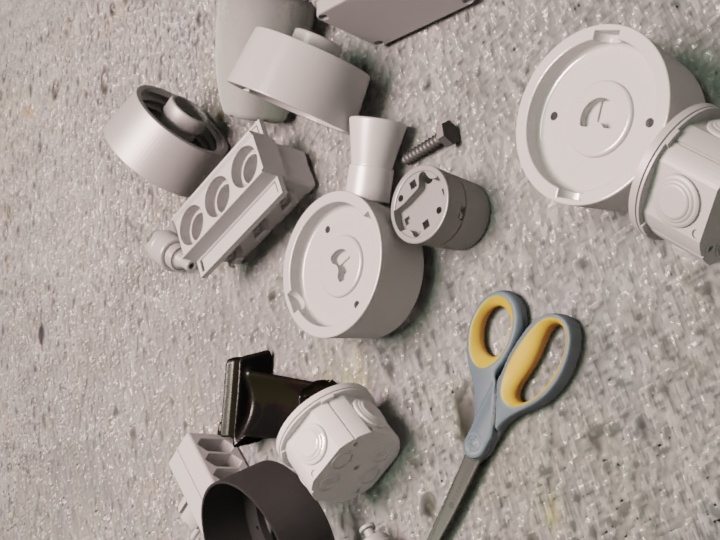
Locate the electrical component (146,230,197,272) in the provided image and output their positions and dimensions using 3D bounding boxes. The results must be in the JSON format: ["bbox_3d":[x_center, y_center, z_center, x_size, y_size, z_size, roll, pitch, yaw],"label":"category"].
[{"bbox_3d":[-0.174,-0.014,1.013,0.061,0.035,0.035,29,103,45],"label":"electrical component"}]

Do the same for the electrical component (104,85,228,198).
[{"bbox_3d":[-0.171,-0.124,0.984,0.060,0.108,0.108,-51,48,20],"label":"electrical component"}]

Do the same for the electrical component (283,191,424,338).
[{"bbox_3d":[0.000,0.000,0.797,0.108,0.060,0.108,-13,72,46],"label":"electrical component"}]

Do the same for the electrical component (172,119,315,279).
[{"bbox_3d":[-0.099,-0.057,0.917,0.121,0.063,0.078,-42,53,33],"label":"electrical component"}]

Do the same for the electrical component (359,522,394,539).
[{"bbox_3d":[0.021,0.210,0.741,0.040,0.040,0.078,-53,47,26],"label":"electrical component"}]

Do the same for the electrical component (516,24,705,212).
[{"bbox_3d":[0.155,-0.086,0.646,0.108,0.060,0.108,-13,72,46],"label":"electrical component"}]

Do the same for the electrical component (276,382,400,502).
[{"bbox_3d":[-0.015,0.124,0.773,0.051,0.080,0.080,49,117,36],"label":"electrical component"}]

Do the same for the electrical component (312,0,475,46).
[{"bbox_3d":[0.026,-0.221,0.806,0.113,0.078,0.057,-15,68,45],"label":"electrical component"}]

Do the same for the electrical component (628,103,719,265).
[{"bbox_3d":[0.189,-0.046,0.585,0.051,0.080,0.080,38,110,40],"label":"electrical component"}]

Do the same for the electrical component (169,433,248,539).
[{"bbox_3d":[-0.128,0.193,0.905,0.075,0.047,0.083,-57,46,22],"label":"electrical component"}]

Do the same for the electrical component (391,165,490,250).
[{"bbox_3d":[0.057,-0.042,0.753,0.055,0.047,0.055,-13,72,46],"label":"electrical component"}]

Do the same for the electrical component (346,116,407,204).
[{"bbox_3d":[0.009,-0.082,0.821,0.044,0.044,0.065,11,94,48],"label":"electrical component"}]

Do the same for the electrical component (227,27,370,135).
[{"bbox_3d":[-0.044,-0.155,0.850,0.108,0.108,0.060,28,96,47],"label":"electrical component"}]
